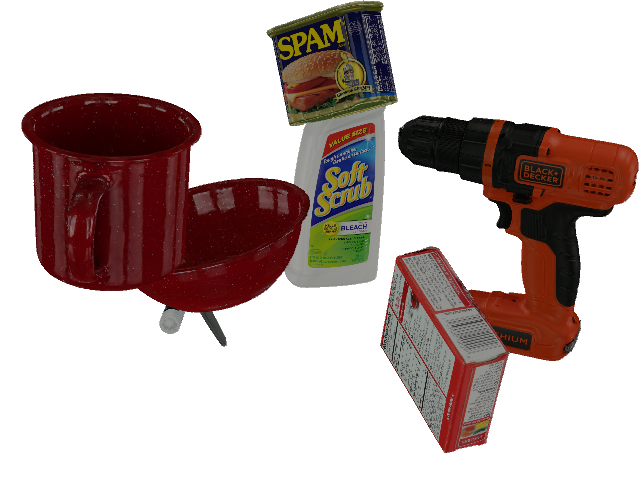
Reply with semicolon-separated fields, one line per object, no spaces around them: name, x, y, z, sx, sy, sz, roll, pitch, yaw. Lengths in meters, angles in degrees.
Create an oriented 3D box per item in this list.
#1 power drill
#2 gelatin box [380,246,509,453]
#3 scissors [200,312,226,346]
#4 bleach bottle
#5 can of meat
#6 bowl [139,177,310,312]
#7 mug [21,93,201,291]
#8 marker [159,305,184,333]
power drill;0.146;-0.004;0.848;0.185;0.188;0.057;13;31;20
gelatin box;0.067;0.059;0.590;0.030;0.073;0.089;-11;43;-18
scissors;-0.152;0.019;1.219;0.016;0.201;0.096;-27;18;38
bleach bottle;0.015;-0.077;1.088;0.102;0.251;0.068;-4;26;-10
can of meat;0.011;-0.148;0.904;0.102;0.084;0.057;-10;2;36
bowl;-0.081;0.009;0.818;0.162;0.055;0.162;-11;25;5
mug;-0.113;-0.020;0.567;0.093;0.081;0.117;5;27;-2
marker;-0.133;0.053;1.013;0.020;0.020;0.121;0;22;2
